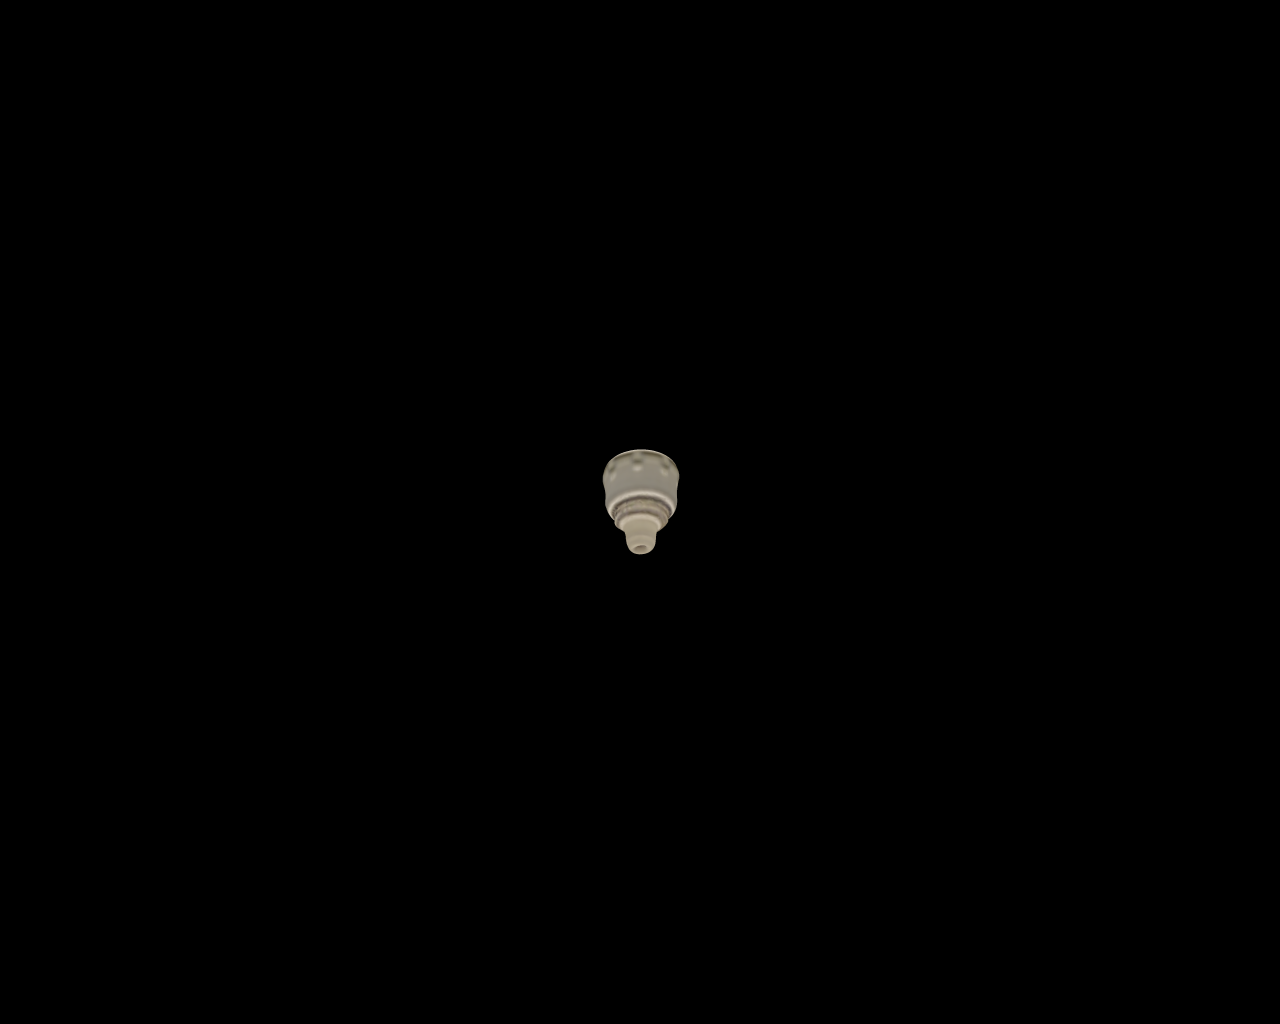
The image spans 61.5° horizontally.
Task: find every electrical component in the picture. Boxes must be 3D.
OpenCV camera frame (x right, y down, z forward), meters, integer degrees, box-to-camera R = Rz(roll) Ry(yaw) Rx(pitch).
[{"bbox_3d":[0.001,-0.003,0.650,0.048,0.062,0.048,0,-34,0],"label":"electrical component"}]
